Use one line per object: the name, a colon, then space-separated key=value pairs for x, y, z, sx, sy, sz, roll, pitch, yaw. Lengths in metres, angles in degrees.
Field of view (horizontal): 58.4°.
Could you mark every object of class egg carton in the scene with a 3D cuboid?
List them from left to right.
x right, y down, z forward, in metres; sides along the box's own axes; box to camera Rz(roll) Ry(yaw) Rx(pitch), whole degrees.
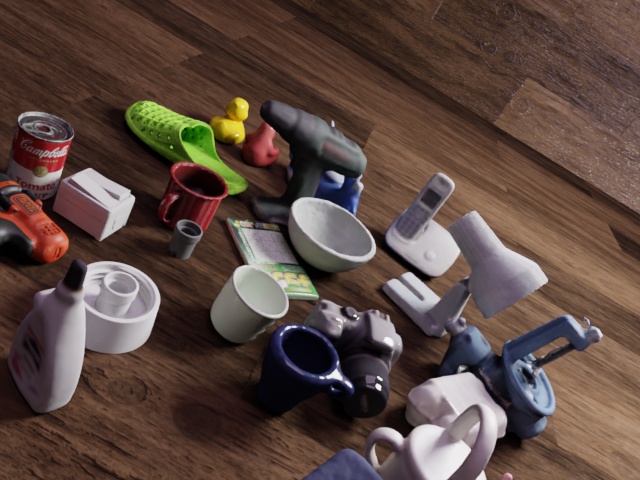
egg carton: x=0.193 y=0.246 z=0.811 sx=0.151 sy=0.069 sz=0.107 roll=3 pitch=40 yaw=-42

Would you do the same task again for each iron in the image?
iron: x=0.032 y=-0.121 z=1.142 sx=0.119 sy=0.141 sz=0.257 roll=9 pitch=36 yaw=-35

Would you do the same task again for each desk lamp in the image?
desk lamp: x=0.248 y=0.070 z=0.984 sx=0.203 sy=0.213 sz=0.118 roll=44 pitch=31 yaw=20

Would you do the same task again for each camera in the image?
camera: x=0.047 y=0.158 z=0.773 sx=0.143 sy=0.100 sz=0.137 roll=25 pitch=30 yaw=-13

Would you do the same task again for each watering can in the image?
watering can: x=0.135 y=0.254 z=0.616 sx=0.173 sy=0.194 sz=0.101 roll=22 pitch=30 yaw=-17

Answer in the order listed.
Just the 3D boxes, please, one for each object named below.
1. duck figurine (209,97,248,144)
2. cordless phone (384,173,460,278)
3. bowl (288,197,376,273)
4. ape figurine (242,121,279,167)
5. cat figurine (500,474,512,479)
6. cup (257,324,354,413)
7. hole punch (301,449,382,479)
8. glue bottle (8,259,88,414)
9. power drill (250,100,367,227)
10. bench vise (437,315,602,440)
duck figurine: x=-0.183 y=-0.256 z=1.197 sx=0.077 sy=0.086 sz=0.105 roll=32 pitch=29 yaw=1
cordless phone: x=0.231 y=-0.029 z=1.148 sx=0.147 sy=0.185 sz=0.094 roll=37 pitch=29 yaw=8
bowl: x=0.009 y=0.004 z=0.998 sx=0.168 sy=0.074 sz=0.167 roll=24 pitch=30 yaw=-15
ape figurine: x=-0.117 y=-0.201 z=1.170 sx=0.077 sy=0.092 sz=0.076 roll=38 pitch=30 yaw=11
cat figurine: x=0.252 y=0.337 z=0.679 sx=0.127 sy=0.117 sz=0.067 roll=46 pitch=32 yaw=24
cup: x=-0.024 y=0.170 z=0.691 sx=0.117 sy=0.095 sz=0.092 roll=35 pitch=29 yaw=5
hole punch: x=0.017 y=0.282 z=0.566 sx=0.101 sy=0.091 sz=0.108 roll=-8 pitch=48 yaw=-50
glue bottle: x=-0.245 y=0.082 z=0.533 sx=0.078 sy=0.173 sz=0.037 roll=44 pitch=31 yaw=20
power drill: x=-0.038 y=-0.126 z=1.012 sx=0.230 sy=0.208 sz=0.075 roll=11 pitch=35 yaw=-33
bench vise: x=0.292 y=0.178 z=0.855 sx=0.207 sy=0.219 sz=0.121 roll=29 pitch=29 yaw=-6
